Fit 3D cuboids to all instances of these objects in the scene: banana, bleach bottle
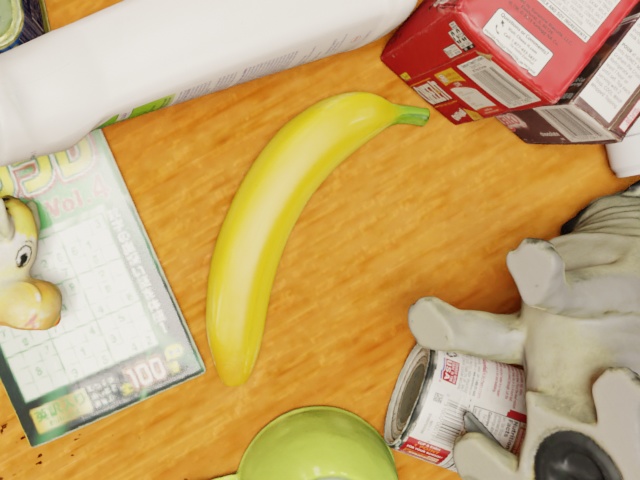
[{"bbox_3d":[-0.017,-0.013,0.602,0.069,0.037,0.198,36,87,-5],"label":"banana"},{"bbox_3d":[-0.081,-0.096,0.541,0.250,0.103,0.068,-24,92,-17],"label":"bleach bottle"}]

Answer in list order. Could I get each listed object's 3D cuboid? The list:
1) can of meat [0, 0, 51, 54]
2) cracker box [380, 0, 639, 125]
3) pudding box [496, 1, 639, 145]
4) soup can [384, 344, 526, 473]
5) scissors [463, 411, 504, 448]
[{"bbox_3d":[-0.198,-0.113,0.557,0.102,0.084,0.057,-11,92,-6],"label":"can of meat"},{"bbox_3d":[0.134,-0.164,0.551,0.072,0.164,0.213,39,87,-8],"label":"cracker box"},{"bbox_3d":[0.149,-0.096,0.579,0.039,0.114,0.090,38,86,-16],"label":"pudding box"},{"bbox_3d":[0.095,0.103,0.601,0.102,0.068,0.068,21,89,-6],"label":"soup can"},{"bbox_3d":[0.125,0.189,0.571,0.201,0.016,0.096,39,88,-8],"label":"scissors"}]
